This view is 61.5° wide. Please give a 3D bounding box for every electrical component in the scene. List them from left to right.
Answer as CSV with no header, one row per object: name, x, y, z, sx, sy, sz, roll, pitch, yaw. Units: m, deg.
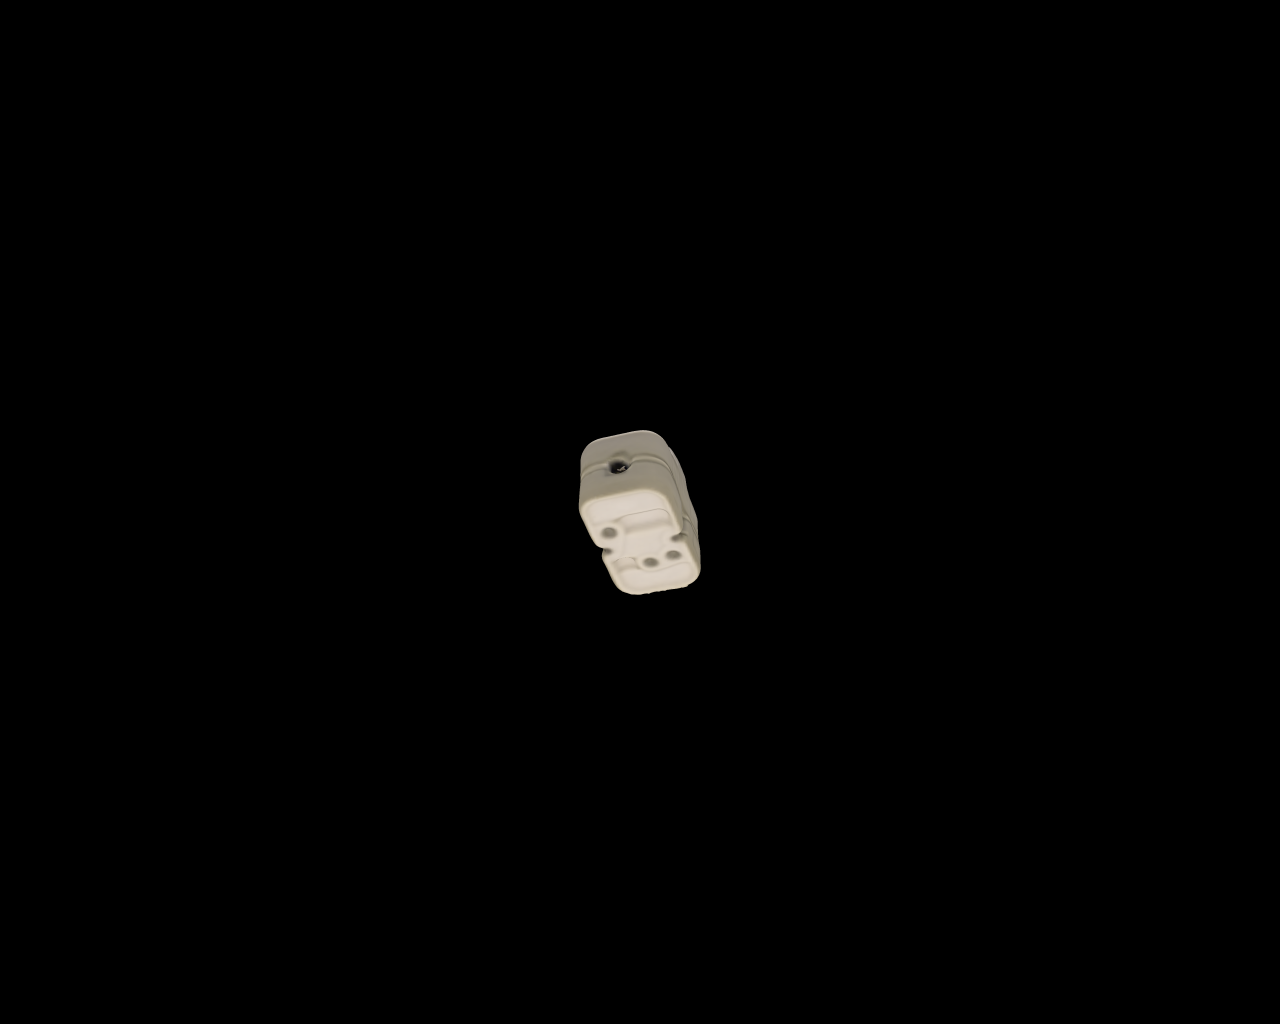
electrical component,0.001,-0.003,0.650,0.054,0.059,0.095,-11,-43,12
